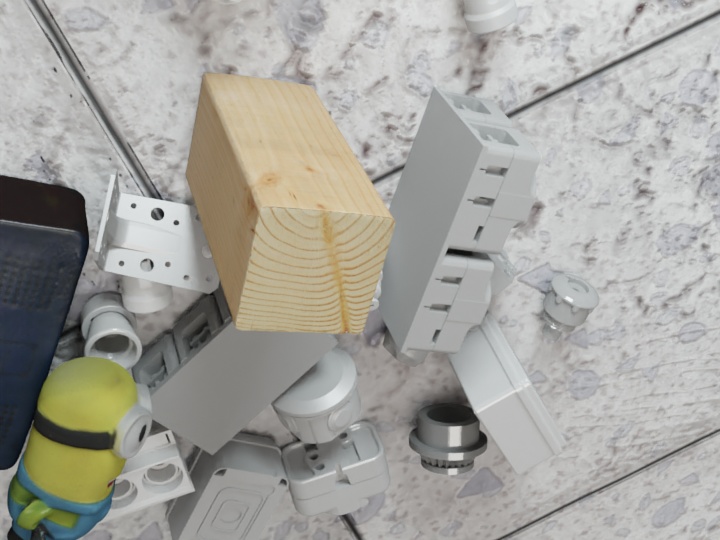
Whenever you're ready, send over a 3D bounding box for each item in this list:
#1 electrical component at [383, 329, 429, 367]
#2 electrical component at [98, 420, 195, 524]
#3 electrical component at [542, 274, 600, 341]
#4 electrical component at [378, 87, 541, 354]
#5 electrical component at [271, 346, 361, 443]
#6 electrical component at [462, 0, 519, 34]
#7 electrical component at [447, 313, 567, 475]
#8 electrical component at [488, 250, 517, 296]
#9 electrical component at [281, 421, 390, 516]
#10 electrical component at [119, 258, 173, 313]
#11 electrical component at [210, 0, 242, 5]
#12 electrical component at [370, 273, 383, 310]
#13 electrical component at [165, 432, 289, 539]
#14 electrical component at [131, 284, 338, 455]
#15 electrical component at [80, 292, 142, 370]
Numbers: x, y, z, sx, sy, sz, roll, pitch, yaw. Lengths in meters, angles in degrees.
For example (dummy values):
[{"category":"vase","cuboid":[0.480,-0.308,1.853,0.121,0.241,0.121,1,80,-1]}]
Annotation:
[{"category":"electrical component","cuboid":[0.052,0.052,0.962,0.043,0.043,0.062,25,110,-31]},{"category":"electrical component","cuboid":[-0.215,0.176,0.939,0.121,0.063,0.078,-18,127,-7]},{"category":"electrical component","cuboid":[0.190,0.038,1.001,0.048,0.048,0.062,7,127,-23]},{"category":"electrical component","cuboid":[0.073,-0.037,0.869,0.060,0.105,0.186,7,120,-24]},{"category":"electrical component","cuboid":[-0.039,0.108,0.946,0.080,0.080,0.051,-20,132,-6]},{"category":"electrical component","cuboid":[0.094,-0.206,0.804,0.040,0.040,0.046,-24,121,-3]},{"category":"electrical component","cuboid":[0.131,0.113,0.990,0.056,0.108,0.108,-30,128,6]},{"category":"electrical component","cuboid":[0.103,0.009,0.944,0.055,0.066,0.048,-41,92,20]},{"category":"electrical component","cuboid":[-0.022,0.192,1.024,0.095,0.053,0.059,-17,127,-8]},{"category":"electrical component","cuboid":[-0.172,0.005,0.854,0.040,0.040,0.046,-11,120,-12]},{"category":"electrical component","cuboid":[-0.090,-0.200,0.727,0.048,0.062,0.048,-9,125,-13]},{"category":"electrical component","cuboid":[0.000,0.000,0.890,0.040,0.078,0.040,-11,141,-9]},{"category":"electrical component","cuboid":[-0.125,0.208,0.997,0.078,0.057,0.113,16,116,-28]},{"category":"electrical component","cuboid":[-0.108,0.070,0.906,0.150,0.061,0.089,-42,126,11]},{"category":"electrical component","cuboid":[-0.201,0.050,0.863,0.045,0.055,0.045,-9,125,-13]}]
